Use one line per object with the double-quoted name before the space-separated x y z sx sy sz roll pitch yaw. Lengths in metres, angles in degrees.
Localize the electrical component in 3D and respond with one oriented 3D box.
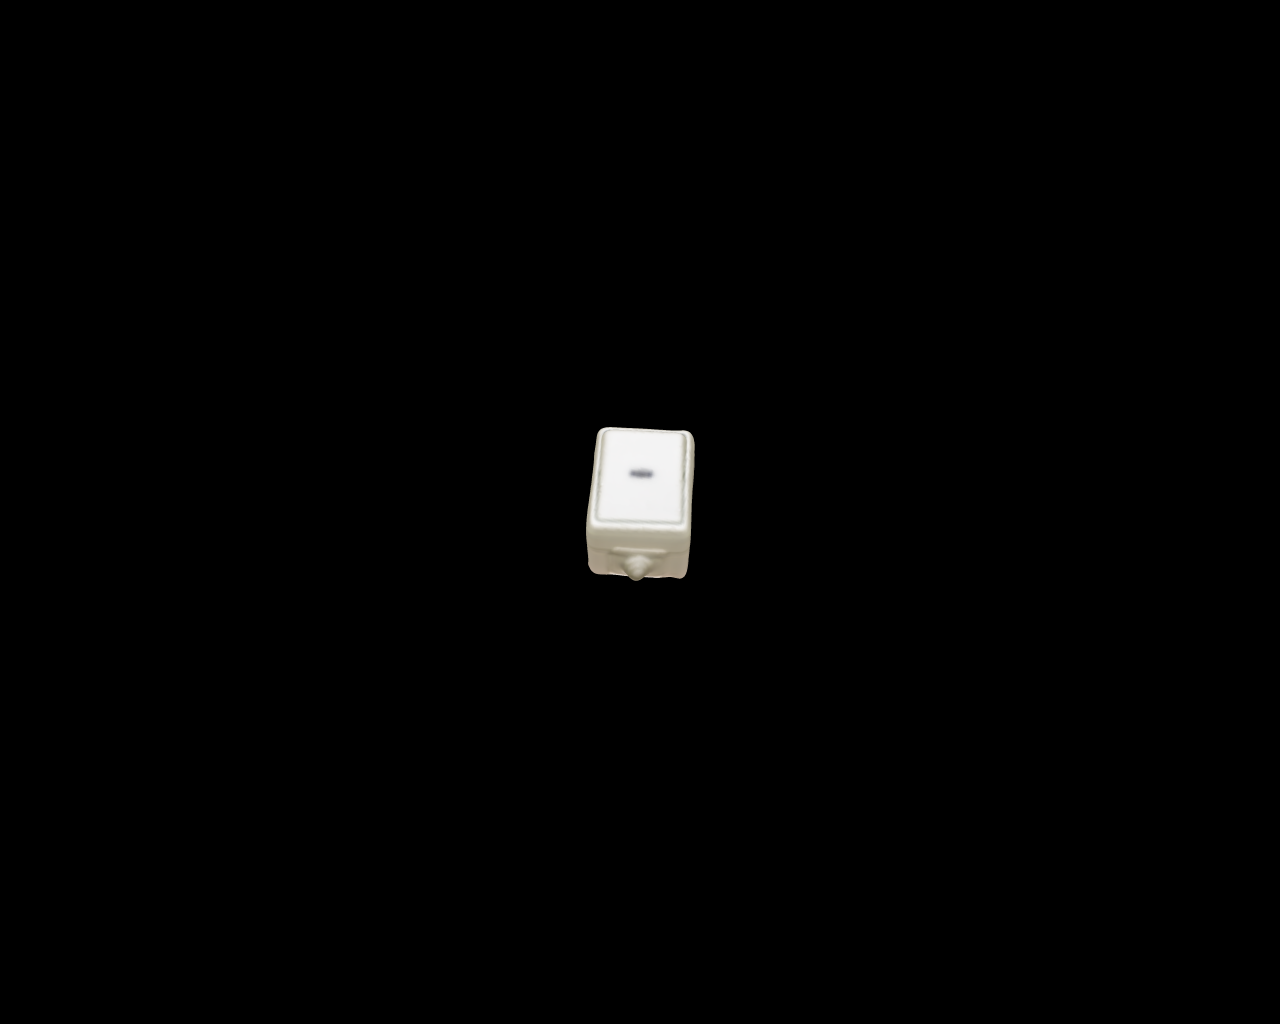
"electrical component" 0.001 -0.003 0.650 0.062 0.096 0.061 3 -36 2
